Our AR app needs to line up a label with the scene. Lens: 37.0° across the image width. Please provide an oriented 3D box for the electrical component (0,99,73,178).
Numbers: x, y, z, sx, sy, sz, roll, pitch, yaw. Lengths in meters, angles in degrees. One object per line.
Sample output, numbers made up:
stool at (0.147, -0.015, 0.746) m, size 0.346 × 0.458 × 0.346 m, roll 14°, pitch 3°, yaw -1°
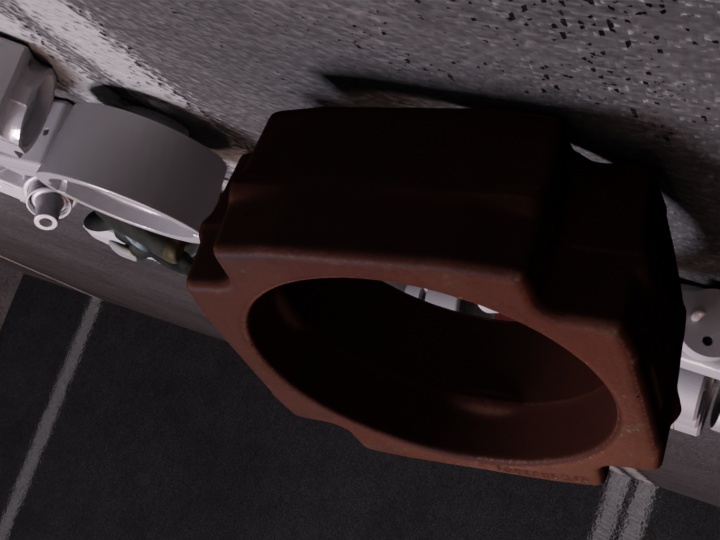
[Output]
electrical component at (-0.222, -0.094, 0.710) m, size 0.066 × 0.047 × 0.077 m, roll 14°, pitch 170°, yaw 36°

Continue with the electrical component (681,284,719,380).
electrical component at (0.188, 0.032, 0.583) m, size 0.077 × 0.043 × 0.079 m, roll 18°, pitch 171°, yaw 11°

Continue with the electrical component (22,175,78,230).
electrical component at (-0.235, -0.059, 0.818) m, size 0.048 × 0.062 × 0.048 m, roll -3°, pitch 140°, yaw -2°

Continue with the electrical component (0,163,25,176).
electrical component at (-0.258, -0.099, 0.774) m, size 0.043 × 0.043 × 0.081 m, roll 12°, pitch 169°, yaw 41°

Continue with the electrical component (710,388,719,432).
electrical component at (0.307, 0.109, 0.793) m, size 0.077 × 0.043 × 0.079 m, roll 18°, pitch 172°, yaw 11°

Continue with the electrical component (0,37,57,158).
electrical component at (-0.215, -0.103, 0.628) m, size 0.056 × 0.050 × 0.089 m, roll 21°, pitch 171°, yaw -5°

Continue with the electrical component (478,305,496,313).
electrical component at (0.101, 0.008, 0.628) m, size 0.055 × 0.045 × 0.045 m, roll 13°, pitch 169°, yaw 38°

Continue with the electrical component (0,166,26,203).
electrical component at (-0.287, -0.089, 0.882) m, size 0.100 × 0.048 × 0.100 m, roll 24°, pitch 171°, yaw -28°

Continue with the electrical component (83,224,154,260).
electrical component at (-0.203, -0.044, 0.967) m, size 0.080 × 0.051 × 0.080 m, roll 19°, pitch 171°, yaw 3°

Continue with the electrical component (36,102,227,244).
electrical component at (-0.133, -0.064, 0.651) m, size 0.108 × 0.060 × 0.108 m, roll 19°, pitch 171°, yaw 3°

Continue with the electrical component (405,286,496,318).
electrical component at (0.067, 0.026, 0.786) m, size 0.047 × 0.055 × 0.055 m, roll 7°, pitch 165°, yaw 42°

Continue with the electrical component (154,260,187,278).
electrical component at (-0.107, -0.009, 0.950) m, size 0.109 × 0.056 × 0.109 m, roll 15°, pitch 170°, yaw 28°

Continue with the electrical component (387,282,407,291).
electrical component at (0.000, 0.000, 0.807) m, size 0.079 × 0.043 × 0.077 m, roll 13°, pitch 169°, yaw 42°

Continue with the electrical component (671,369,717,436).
electrical component at (0.218, 0.080, 0.788) m, size 0.074 × 0.052 × 0.138 m, roll 17°, pitch 171°, yaw 22°
